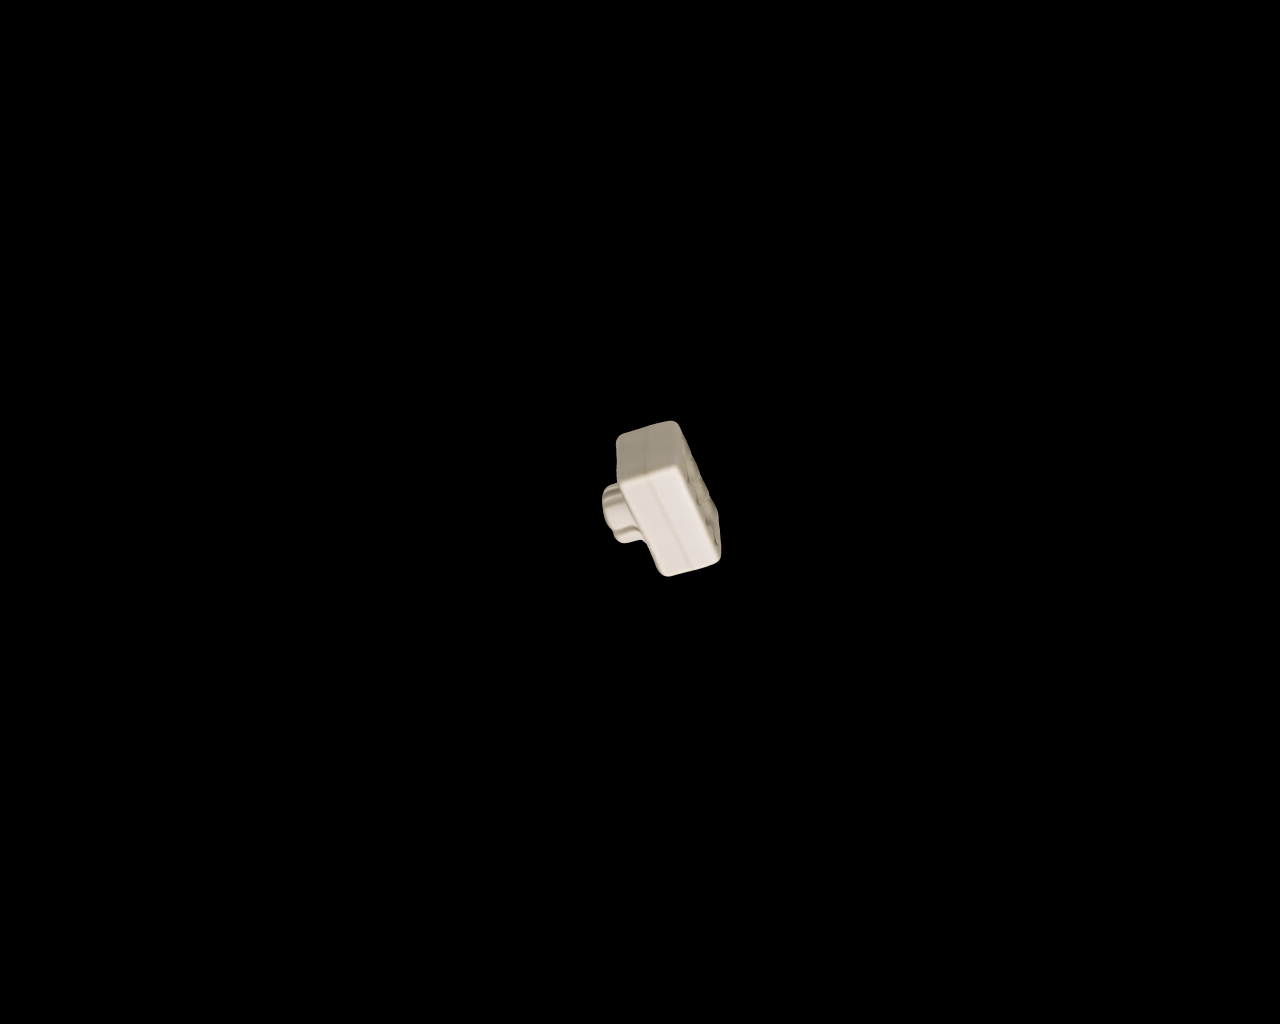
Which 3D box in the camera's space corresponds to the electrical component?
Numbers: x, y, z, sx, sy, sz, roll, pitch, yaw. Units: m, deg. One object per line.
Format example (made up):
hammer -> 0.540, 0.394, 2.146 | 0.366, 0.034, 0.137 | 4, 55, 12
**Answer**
electrical component -> 0.001, -0.003, 0.650 | 0.076, 0.083, 0.047 | -16, 39, 13
